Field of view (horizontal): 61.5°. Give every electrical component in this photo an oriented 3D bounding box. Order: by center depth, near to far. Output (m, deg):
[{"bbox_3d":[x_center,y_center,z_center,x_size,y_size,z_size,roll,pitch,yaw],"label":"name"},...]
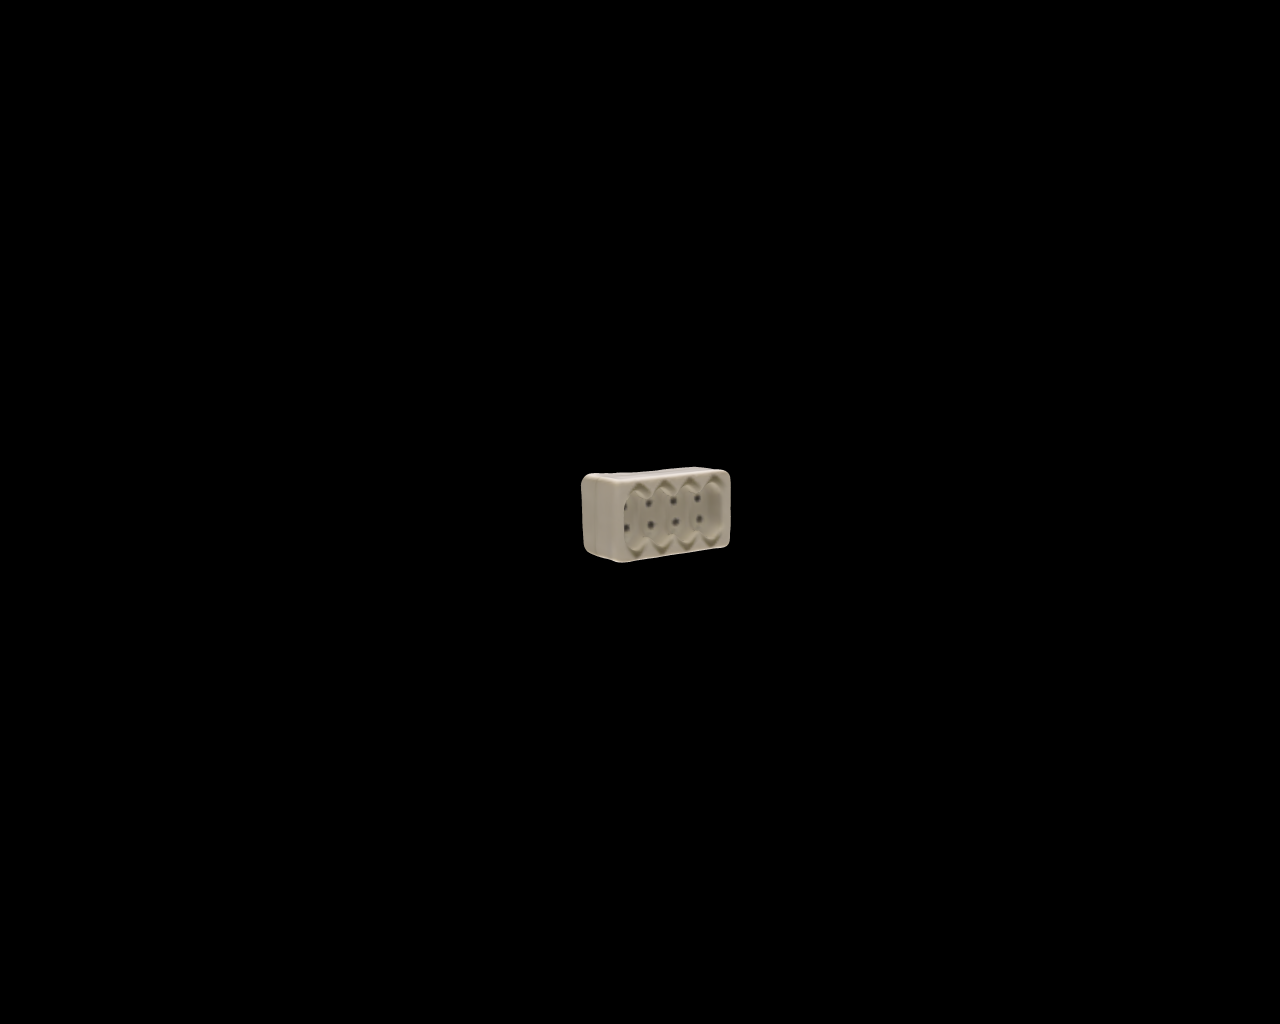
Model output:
[{"bbox_3d":[0.001,-0.003,0.650,0.083,0.047,0.076,-6,11,-32],"label":"electrical component"}]
